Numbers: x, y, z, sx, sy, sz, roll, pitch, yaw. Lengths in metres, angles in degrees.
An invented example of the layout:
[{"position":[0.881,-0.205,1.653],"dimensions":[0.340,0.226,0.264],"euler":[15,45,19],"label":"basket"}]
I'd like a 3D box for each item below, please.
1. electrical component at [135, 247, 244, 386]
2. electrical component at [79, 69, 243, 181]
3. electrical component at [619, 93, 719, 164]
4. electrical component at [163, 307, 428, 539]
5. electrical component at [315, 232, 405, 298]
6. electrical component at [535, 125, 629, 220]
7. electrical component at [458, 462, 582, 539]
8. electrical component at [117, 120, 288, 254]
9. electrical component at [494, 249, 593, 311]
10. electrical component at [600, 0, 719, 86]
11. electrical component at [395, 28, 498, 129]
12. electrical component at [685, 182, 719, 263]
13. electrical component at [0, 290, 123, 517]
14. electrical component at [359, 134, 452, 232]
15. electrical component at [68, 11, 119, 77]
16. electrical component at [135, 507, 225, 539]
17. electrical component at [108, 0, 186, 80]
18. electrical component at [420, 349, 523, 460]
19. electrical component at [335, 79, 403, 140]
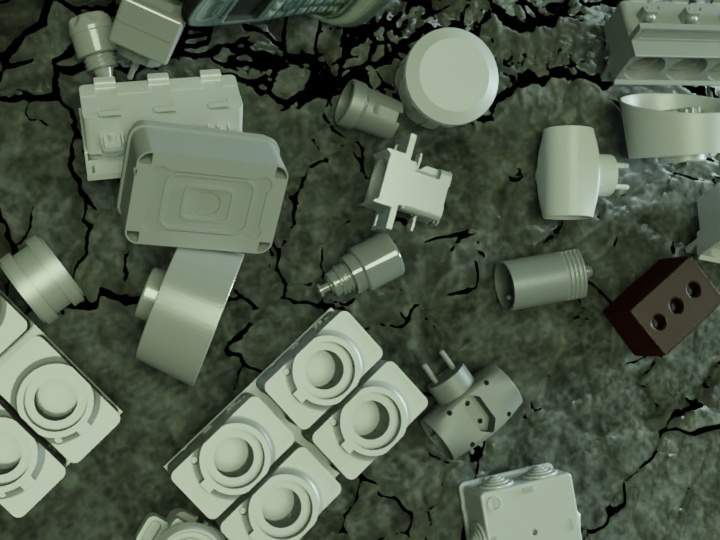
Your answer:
[{"position":[-0.135,0.027,0.816],"dimensions":[0.060,0.108,0.108],"euler":[21,83,-6],"label":"electrical component"},{"position":[-0.153,-0.113,0.830],"dimensions":[0.121,0.063,0.078],"euler":[-7,49,-14],"label":"electrical component"},{"position":[0.276,-0.125,0.930],"dimensions":[0.099,0.099,0.064],"euler":[-5,96,-14],"label":"electrical component"},{"position":[-0.049,0.131,0.855],"dimensions":[0.186,0.060,0.105],"euler":[-44,98,-12],"label":"electrical component"},{"position":[0.000,0.000,0.882],"dimensions":[0.078,0.040,0.040],"euler":[-27,95,-14],"label":"electrical component"},{"position":[0.197,-0.083,0.933],"dimensions":[0.079,0.044,0.077],"euler":[1,87,-14],"label":"electrical component"},{"position":[0.138,0.216,0.905],"dimensions":[0.100,0.048,0.099],"euler":[-10,90,-16],"label":"electrical component"},{"position":[-0.117,-0.062,0.794],"dimensions":[0.113,0.057,0.078],"euler":[5,121,-21],"label":"electrical component"},{"position":[0.161,0.007,0.921],"dimensions":[0.081,0.043,0.043],"euler":[-10,90,-15],"label":"electrical component"},{"position":[0.281,-0.201,0.947],"dimensions":[0.121,0.078,0.063],"euler":[-2,67,-14],"label":"electrical component"},{"position":[0.071,-0.158,0.900],"dimensions":[0.080,0.051,0.080],"euler":[0,88,-14],"label":"electrical component"},{"position":[0.366,-0.036,0.962],"dimensions":[0.121,0.078,0.063],"euler":[10,64,-14],"label":"electrical component"},{"position":[-0.280,0.080,0.799],"dimensions":[0.105,0.060,0.186],"euler":[-45,98,-12],"label":"electrical component"},{"position":[0.040,-0.068,0.895],"dimensions":[0.064,0.042,0.081],"euler":[17,85,-17],"label":"electrical component"},{"position":[-0.204,-0.169,0.840],"dimensions":[0.035,0.035,0.061],"euler":[-17,95,-14],"label":"electrical component"},{"position":[-0.134,0.220,0.832],"dimensions":[0.078,0.057,0.058],"euler":[32,81,-11],"label":"electrical component"},{"position":[-0.165,-0.183,0.835],"dimensions":[0.047,0.083,0.075],"euler":[23,121,-12],"label":"electrical component"},{"position":[0.083,0.104,0.898],"dimensions":[0.077,0.043,0.079],"euler":[-37,97,-13],"label":"electrical component"},{"position":[0.008,-0.131,0.890],"dimensions":[0.046,0.040,0.040],"euler":[19,84,-19],"label":"electrical component"}]
